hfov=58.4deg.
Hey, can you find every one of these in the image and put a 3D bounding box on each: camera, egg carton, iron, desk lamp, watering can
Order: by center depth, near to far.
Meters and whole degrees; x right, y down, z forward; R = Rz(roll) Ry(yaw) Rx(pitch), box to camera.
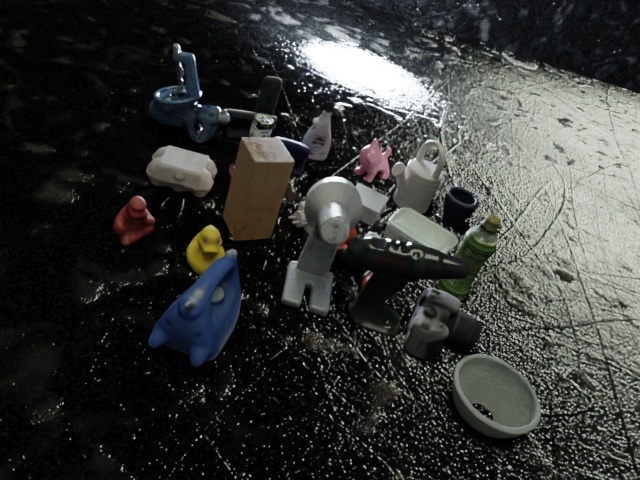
[{"bbox_3d":[-0.190,0.090,1.000,0.118,0.141,0.258,23,37,3],"label":"iron"},{"bbox_3d":[0.010,0.004,1.143,0.118,0.213,0.203,16,37,-7],"label":"desk lamp"},{"bbox_3d":[0.252,0.170,1.147,0.136,0.101,0.143,25,37,5],"label":"camera"},{"bbox_3d":[-0.314,-0.156,1.306,0.150,0.069,0.107,14,37,-9],"label":"egg carton"},{"bbox_3d":[0.266,-0.170,1.498,0.100,0.194,0.173,41,41,25],"label":"watering can"}]

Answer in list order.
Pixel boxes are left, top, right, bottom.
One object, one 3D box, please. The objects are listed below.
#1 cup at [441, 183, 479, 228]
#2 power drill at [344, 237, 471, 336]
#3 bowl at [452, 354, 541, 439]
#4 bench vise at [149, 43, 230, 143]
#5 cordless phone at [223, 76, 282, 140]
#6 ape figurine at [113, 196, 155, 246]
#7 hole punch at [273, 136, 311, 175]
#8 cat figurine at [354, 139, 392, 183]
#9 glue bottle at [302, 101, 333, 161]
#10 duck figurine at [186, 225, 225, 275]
[{"bbox_3d":[0.360,-0.088,1.524,0.092,0.095,0.117,12,38,-11],"label":"cup"},{"bbox_3d":[0.147,0.085,1.112,0.229,0.208,0.075,19,37,-3],"label":"power drill"},{"bbox_3d":[0.306,0.295,1.040,0.167,0.075,0.167,13,38,-10],"label":"bowl"},{"bbox_3d":[-0.320,-0.373,1.447,0.207,0.220,0.121,13,38,-10],"label":"bench vise"},{"bbox_3d":[-0.181,-0.362,1.529,0.148,0.185,0.094,3,41,-23],"label":"cordless phone"},{"bbox_3d":[-0.364,-0.046,1.126,0.078,0.092,0.076,5,40,-20],"label":"ape figurine"},{"bbox_3d":[-0.080,-0.238,1.502,0.109,0.091,0.101,17,37,-6],"label":"hole punch"},{"bbox_3d":[0.151,-0.223,1.572,0.128,0.118,0.067,-19,52,-41],"label":"cat figurine"},{"bbox_3d":[0.003,-0.297,1.547,0.078,0.173,0.037,5,40,-20],"label":"glue bottle"},{"bbox_3d":[-0.221,0.008,1.133,0.078,0.086,0.104,4,40,-21],"label":"duck figurine"}]
